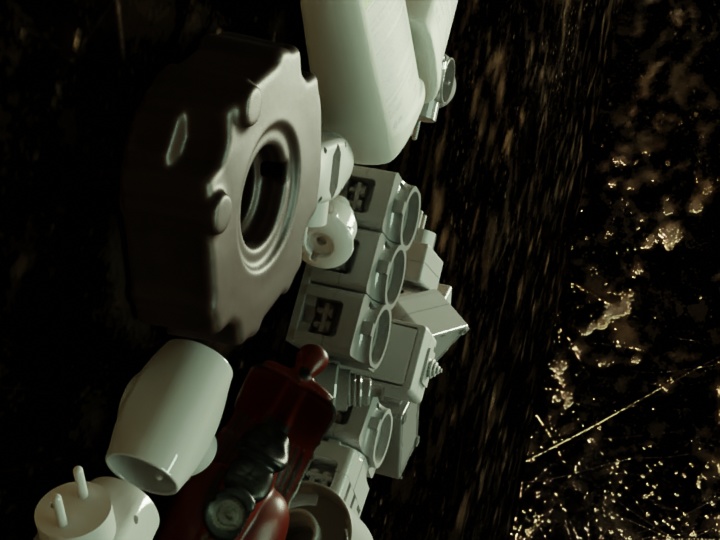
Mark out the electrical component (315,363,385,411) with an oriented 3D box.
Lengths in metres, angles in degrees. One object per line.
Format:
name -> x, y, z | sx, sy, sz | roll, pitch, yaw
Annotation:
electrical component -> -0.020, 0.095, 0.856 | 0.040, 0.078, 0.040 | 5, 90, -88

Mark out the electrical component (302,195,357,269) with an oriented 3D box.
electrical component -> -0.023, -0.034, 0.808 | 0.062, 0.048, 0.048 | -68, 162, -55

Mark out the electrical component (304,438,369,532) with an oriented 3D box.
electrical component -> -0.026, 0.185, 0.933 | 0.089, 0.050, 0.055 | 76, 30, -55

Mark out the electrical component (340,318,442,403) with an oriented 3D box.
electrical component -> 0.024, 0.076, 0.946 | 0.061, 0.096, 0.061 | 54, 49, -68

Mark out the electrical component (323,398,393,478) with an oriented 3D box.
electrical component -> -0.005, 0.145, 0.965 | 0.089, 0.056, 0.050 | 76, 30, -56

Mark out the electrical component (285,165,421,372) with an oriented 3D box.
electrical component -> 0.000, 0.000, 0.874 | 0.089, 0.062, 0.150 | 47, 56, -70

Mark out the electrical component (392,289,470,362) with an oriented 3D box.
electrical component -> 0.046, 0.059, 1.027 | 0.096, 0.061, 0.061 | -10, 145, -53

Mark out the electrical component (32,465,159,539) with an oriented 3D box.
electrical component -> -0.138, 0.132, 0.531 | 0.077, 0.043, 0.079 | -59, 155, -50

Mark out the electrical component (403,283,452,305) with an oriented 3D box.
electrical component -> 0.065, 0.059, 1.158 | 0.076, 0.047, 0.065 | -57, 153, -52

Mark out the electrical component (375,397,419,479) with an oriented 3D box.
electrical component -> 0.022, 0.144, 1.047 | 0.061, 0.061, 0.096 | -56, 152, -53

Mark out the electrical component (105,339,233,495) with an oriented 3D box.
electrical component -> -0.105, 0.093, 0.617 | 0.079, 0.044, 0.077 | 81, 26, -51

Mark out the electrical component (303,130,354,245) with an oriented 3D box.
electrical component -> -0.039, -0.053, 0.739 | 0.077, 0.043, 0.079 | -33, 132, -68

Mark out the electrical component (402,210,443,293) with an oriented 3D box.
electrical component -> 0.054, -0.021, 1.066 | 0.083, 0.047, 0.075 | 40, 63, -72

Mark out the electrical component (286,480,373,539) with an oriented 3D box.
electrical component -> -0.042, 0.211, 0.815 | 0.064, 0.099, 0.099 | 69, 35, -50

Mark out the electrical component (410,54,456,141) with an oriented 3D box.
electrical component -> 0.056, -0.159, 0.985 | 0.077, 0.044, 0.079 | 14, 88, -73
